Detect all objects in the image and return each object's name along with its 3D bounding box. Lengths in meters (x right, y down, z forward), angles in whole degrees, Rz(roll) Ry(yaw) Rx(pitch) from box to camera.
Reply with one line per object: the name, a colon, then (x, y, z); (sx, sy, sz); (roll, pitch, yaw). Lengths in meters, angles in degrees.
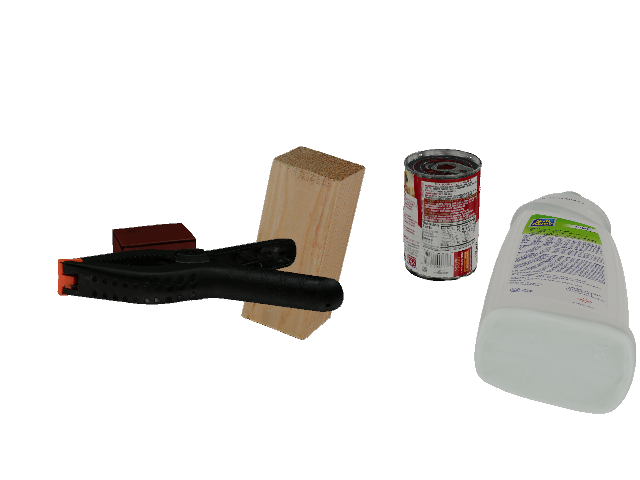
clamp: (-0.092, 0.028, 0.818); (0.209, 0.036, 0.165); (-2, 11, -21)
wood block: (-0.022, 0.001, 1.300); (0.090, 0.206, 0.090); (19, 22, 16)
soup can: (0.109, -0.023, 0.954); (0.068, 0.102, 0.068); (-2, 24, 1)
bleach bottle: (0.179, 0.025, 0.772); (0.103, 0.068, 0.250); (12, 27, 13)
foam brick: (-0.173, 0.017, 1.104); (0.078, 0.051, 0.053); (-6, 22, -20)
